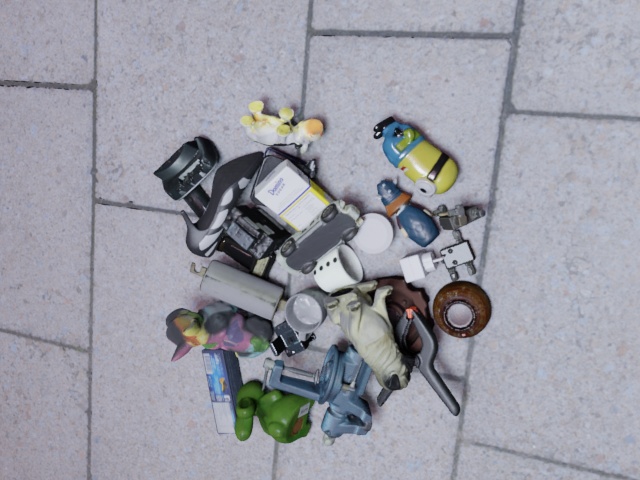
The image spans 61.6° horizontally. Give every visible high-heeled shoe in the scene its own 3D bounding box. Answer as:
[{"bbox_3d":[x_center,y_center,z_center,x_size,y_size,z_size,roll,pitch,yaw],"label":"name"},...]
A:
[{"bbox_3d":[-0.194,-0.071,1.161,0.249,0.145,0.086,-40,47,-14],"label":"high-heeled shoe"}]

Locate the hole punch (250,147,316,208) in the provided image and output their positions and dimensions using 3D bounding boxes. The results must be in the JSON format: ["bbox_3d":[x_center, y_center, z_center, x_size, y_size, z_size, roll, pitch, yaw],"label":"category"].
[{"bbox_3d":[-0.081,-0.124,1.120,0.116,0.092,0.142,17,106,-17],"label":"hole punch"}]

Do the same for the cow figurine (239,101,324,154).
[{"bbox_3d":[-0.073,-0.219,1.098,0.167,0.098,0.068,16,69,10],"label":"cow figurine"}]

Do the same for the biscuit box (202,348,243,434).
[{"bbox_3d":[-0.216,0.337,1.236,0.059,0.063,0.202,-8,94,21],"label":"biscuit box"}]

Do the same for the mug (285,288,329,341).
[{"bbox_3d":[-0.017,0.149,1.117,0.081,0.107,0.109,6,104,19],"label":"mug"}]

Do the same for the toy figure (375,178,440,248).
[{"bbox_3d":[0.166,-0.054,1.051,0.154,0.064,0.057,49,147,12],"label":"toy figure"}]

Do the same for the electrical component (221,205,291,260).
[{"bbox_3d":[-0.137,-0.018,1.120,0.115,0.134,0.058,39,108,12],"label":"electrical component"}]

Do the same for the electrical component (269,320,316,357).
[{"bbox_3d":[-0.061,0.203,1.133,0.048,0.119,0.075,-29,85,21],"label":"electrical component"}]

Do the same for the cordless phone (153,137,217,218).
[{"bbox_3d":[-0.259,-0.119,1.189,0.146,0.089,0.184,-38,96,19],"label":"cordless phone"}]

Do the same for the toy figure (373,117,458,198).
[{"bbox_3d":[0.181,-0.160,1.019,0.089,0.082,0.180,-43,81,22],"label":"toy figure"}]

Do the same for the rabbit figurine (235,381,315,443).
[{"bbox_3d":[-0.121,0.376,1.176,0.170,0.159,0.121,18,114,31],"label":"rabbit figurine"}]

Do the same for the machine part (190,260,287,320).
[{"bbox_3d":[-0.167,0.107,1.155,0.243,0.079,0.079,21,105,0],"label":"machine part"}]

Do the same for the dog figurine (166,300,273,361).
[{"bbox_3d":[-0.218,0.200,1.136,0.192,0.219,0.108,34,110,12],"label":"dog figurine"}]

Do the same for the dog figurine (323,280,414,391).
[{"bbox_3d":[0.089,0.186,1.026,0.121,0.172,0.190,-20,101,-15],"label":"dog figurine"}]

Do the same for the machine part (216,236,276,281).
[{"bbox_3d":[-0.166,0.034,1.190,0.139,0.039,0.084,24,113,12],"label":"machine part"}]

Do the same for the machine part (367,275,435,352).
[{"bbox_3d":[0.144,0.156,1.089,0.180,0.056,0.179,3,98,20],"label":"machine part"}]

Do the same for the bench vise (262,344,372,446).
[{"bbox_3d":[-0.004,0.298,1.080,0.241,0.129,0.223,17,112,-6],"label":"bench vise"}]

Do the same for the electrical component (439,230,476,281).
[{"bbox_3d":[0.265,0.030,1.046,0.063,0.021,0.094,-21,91,21],"label":"electrical component"}]

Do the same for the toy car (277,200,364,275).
[{"bbox_3d":[-0.002,-0.003,1.067,0.202,0.056,0.073,-39,112,22],"label":"toy car"}]

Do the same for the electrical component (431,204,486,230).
[{"bbox_3d":[0.254,-0.047,1.004,0.078,0.102,0.045,-25,96,-2],"label":"electrical component"}]
